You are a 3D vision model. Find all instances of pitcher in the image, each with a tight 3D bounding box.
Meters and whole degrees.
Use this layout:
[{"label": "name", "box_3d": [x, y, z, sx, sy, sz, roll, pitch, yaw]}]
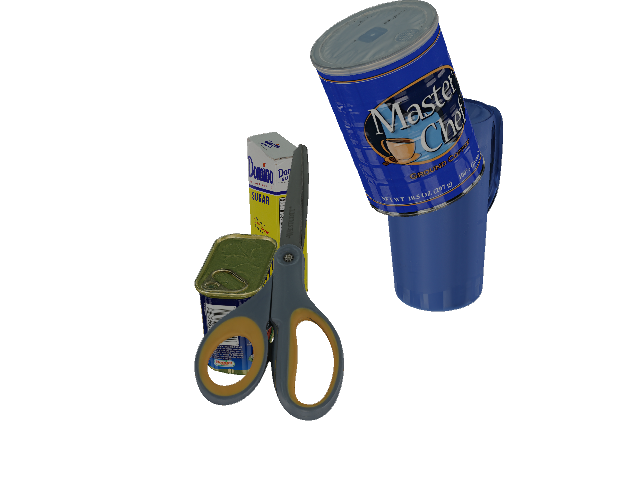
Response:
[{"label": "pitcher", "box_3d": [0.147, -0.046, 1.278, 0.149, 0.243, 0.145, -1, 24, 6]}]

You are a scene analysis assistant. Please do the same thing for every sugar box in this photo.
[{"label": "sugar box", "box_3d": [-0.051, -0.030, 1.259, 0.048, 0.176, 0.093, -13, 26, -21]}]

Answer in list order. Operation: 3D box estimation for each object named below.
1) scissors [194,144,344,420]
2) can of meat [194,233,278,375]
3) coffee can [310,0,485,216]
[{"label": "scissors", "box_3d": [-0.037, 0.023, 0.657, 0.096, 0.202, 0.016, -12, -37, -3]}, {"label": "can of meat", "box_3d": [-0.069, 0.055, 0.925, 0.057, 0.084, 0.102, 3, 29, 8]}, {"label": "coffee can", "box_3d": [0.063, -0.105, 0.852, 0.103, 0.140, 0.103, -17, 32, 11]}]
